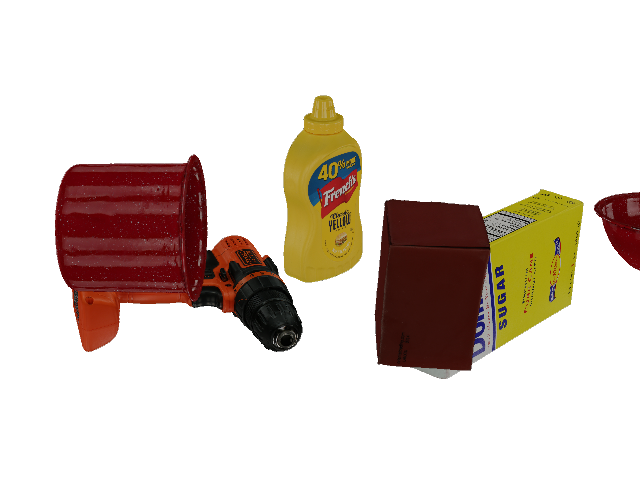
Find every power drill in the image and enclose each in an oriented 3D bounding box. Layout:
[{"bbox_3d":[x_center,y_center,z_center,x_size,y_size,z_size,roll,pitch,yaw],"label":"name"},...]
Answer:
[{"bbox_3d":[-0.122,0.054,0.951,0.187,0.057,0.185,-4,23,-19],"label":"power drill"}]

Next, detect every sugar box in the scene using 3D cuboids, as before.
[{"bbox_3d":[0.131,0.029,0.796,0.048,0.093,0.175,18,28,36],"label":"sugar box"}]

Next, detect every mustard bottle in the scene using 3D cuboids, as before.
[{"bbox_3d":[0.003,-0.058,1.120,0.096,0.192,0.058,-22,31,-39],"label":"mustard bottle"}]

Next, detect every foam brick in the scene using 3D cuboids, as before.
[{"bbox_3d":[0.058,0.023,0.572,0.053,0.078,0.051,4,31,-1],"label":"foam brick"}]

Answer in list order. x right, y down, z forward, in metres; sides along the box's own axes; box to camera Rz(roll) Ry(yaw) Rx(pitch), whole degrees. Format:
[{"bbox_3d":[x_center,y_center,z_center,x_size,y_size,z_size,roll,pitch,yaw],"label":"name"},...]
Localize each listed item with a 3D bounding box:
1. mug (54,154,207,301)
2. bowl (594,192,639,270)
[{"bbox_3d":[-0.118,-0.008,0.690,0.081,0.093,0.117,0,-1,3],"label":"mug"},{"bbox_3d":[0.349,-0.002,1.044,0.162,0.055,0.162,0,17,0],"label":"bowl"}]
